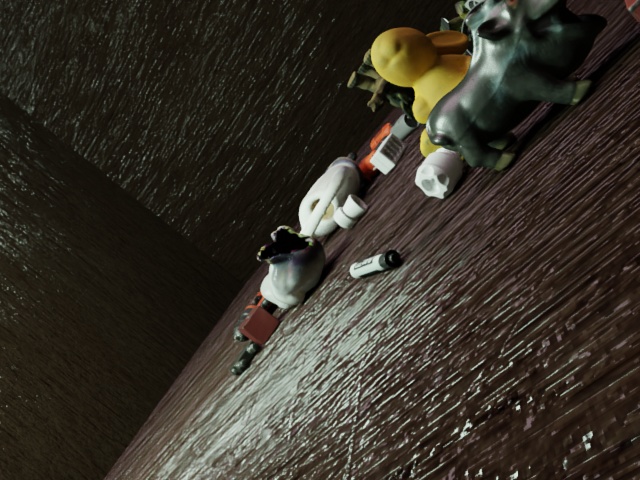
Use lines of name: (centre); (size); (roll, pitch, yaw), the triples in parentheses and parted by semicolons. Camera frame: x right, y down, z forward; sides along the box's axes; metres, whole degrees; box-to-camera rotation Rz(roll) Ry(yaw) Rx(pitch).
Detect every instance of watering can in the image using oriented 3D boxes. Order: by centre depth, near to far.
watering can: (0.004, -0.063, 1.249); (0.229, 0.104, 0.340); (-55, -3, -44)

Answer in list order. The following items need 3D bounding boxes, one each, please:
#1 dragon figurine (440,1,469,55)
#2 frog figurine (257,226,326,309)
dragon figurine: (0.395, -0.512, 1.188); (0.243, 0.122, 0.411); (-34, 7, -2)
frog figurine: (-0.049, 0.069, 0.920); (0.140, 0.123, 0.156); (-94, 1, -57)
